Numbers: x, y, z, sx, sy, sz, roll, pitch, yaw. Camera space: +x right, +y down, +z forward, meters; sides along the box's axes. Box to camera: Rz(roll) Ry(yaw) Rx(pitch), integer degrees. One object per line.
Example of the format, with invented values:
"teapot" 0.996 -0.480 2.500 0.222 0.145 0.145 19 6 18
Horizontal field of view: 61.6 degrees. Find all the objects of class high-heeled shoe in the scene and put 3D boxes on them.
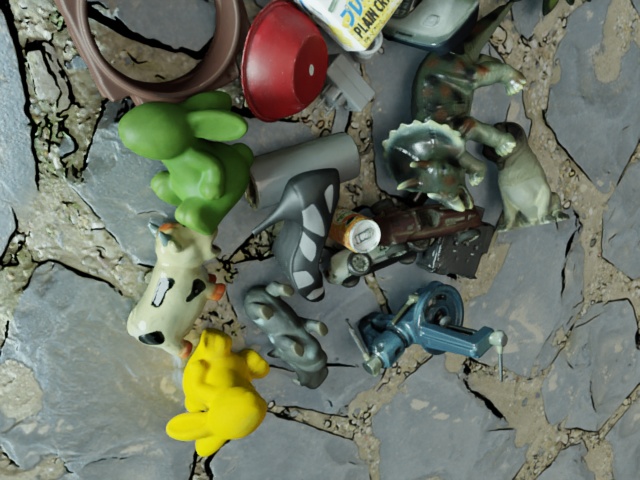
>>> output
"high-heeled shoe" -0.002 -0.002 0.794 0.145 0.086 0.248 -34 142 1

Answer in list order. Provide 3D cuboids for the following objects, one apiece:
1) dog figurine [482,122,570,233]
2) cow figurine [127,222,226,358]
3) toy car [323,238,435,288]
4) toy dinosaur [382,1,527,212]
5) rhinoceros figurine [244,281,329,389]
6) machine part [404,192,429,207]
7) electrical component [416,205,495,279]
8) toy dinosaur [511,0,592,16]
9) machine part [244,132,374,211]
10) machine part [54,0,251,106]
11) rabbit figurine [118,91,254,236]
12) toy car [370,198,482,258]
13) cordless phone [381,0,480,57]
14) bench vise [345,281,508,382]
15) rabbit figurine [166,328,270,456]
"dog figurine" 0.371 -0.117 0.978 0.172 0.121 0.190 -1 80 -66
"cow figurine" -0.202 0.056 0.750 0.127 0.086 0.195 28 92 -35
"toy car" 0.101 0.024 0.886 0.202 0.073 0.056 -20 73 -20
"toy dinosaur" 0.207 -0.222 0.844 0.192 0.131 0.404 13 76 -18
"rhinoceros figurine" -0.050 0.152 0.834 0.190 0.112 0.073 54 50 -14
"machine part" 0.190 -0.108 0.918 0.084 0.039 0.139 31 88 -36
"electrical component" 0.244 -0.002 0.960 0.115 0.058 0.134 8 101 -29
"toy dinosaur" 0.352 -0.478 0.836 0.471 0.105 0.198 15 87 -30
"machine part" -0.029 -0.102 0.790 0.243 0.079 0.079 -21 112 -21
"machine part" -0.194 -0.267 0.642 0.201 0.087 0.200 -29 125 -17
"rabbit figurine" -0.159 -0.107 0.659 0.159 0.121 0.170 -38 143 5
"toy car" 0.174 -0.030 0.858 0.202 0.053 0.089 -9 70 -19
"cordless phone" 0.166 -0.366 0.762 0.089 0.147 0.184 -10 123 -41
"bench vise" 0.183 0.151 0.880 0.223 0.241 0.128 -27 111 -35
"rabbit figurine" -0.143 0.226 0.771 0.162 0.173 0.121 -46 122 -13
